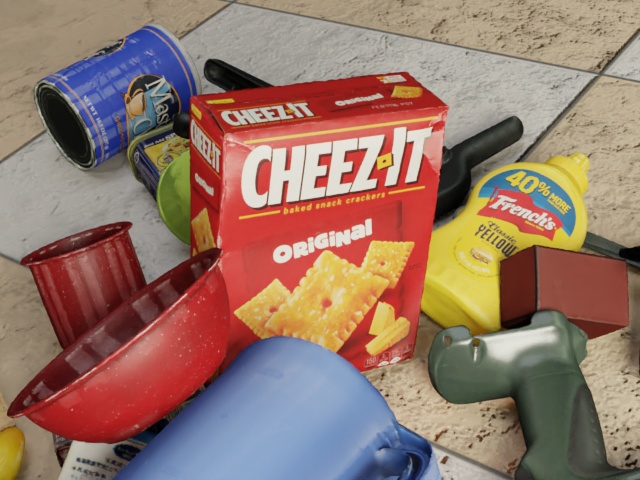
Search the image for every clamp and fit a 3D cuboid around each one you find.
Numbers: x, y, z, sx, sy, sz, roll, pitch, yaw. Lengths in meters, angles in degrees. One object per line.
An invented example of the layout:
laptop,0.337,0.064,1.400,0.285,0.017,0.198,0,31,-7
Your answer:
clamp,-0.032,-0.127,1.040,0.210,0.036,0.164,8,31,-6
clamp,0.117,-0.070,0.974,0.120,0.039,0.171,-1,42,22

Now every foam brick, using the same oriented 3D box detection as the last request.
foam brick,0.176,0.038,0.770,0.078,0.053,0.051,9,71,-19

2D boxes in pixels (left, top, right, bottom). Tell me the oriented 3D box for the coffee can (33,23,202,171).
coffee can,-0.208,-0.149,1.104,0.140,0.103,0.103,-35,44,-28

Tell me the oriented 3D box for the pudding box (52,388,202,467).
pudding box,-0.146,0.118,0.799,0.113,0.039,0.090,-18,37,-9

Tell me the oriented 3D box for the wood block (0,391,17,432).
wood block,-0.338,0.146,0.771,0.205,0.090,0.091,-31,43,-24

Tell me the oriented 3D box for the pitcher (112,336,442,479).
pitcher,-0.055,0.164,0.563,0.145,0.149,0.242,40,42,10

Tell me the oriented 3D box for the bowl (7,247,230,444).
bowl,-0.110,0.074,0.652,0.162,0.055,0.162,-35,10,7

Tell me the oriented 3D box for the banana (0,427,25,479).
banana,-0.272,0.200,0.727,0.070,0.037,0.197,27,52,37

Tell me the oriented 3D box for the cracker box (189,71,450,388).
cracker box,-0.005,0.001,0.744,0.164,0.214,0.072,-10,34,-24

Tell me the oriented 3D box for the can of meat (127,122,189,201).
can of meat,-0.121,-0.071,1.021,0.102,0.057,0.084,-24,41,-16

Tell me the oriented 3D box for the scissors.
scissors,0.189,0.000,0.885,0.096,0.016,0.202,-27,40,-16

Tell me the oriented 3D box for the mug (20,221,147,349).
mug,-0.178,0.035,0.867,0.093,0.081,0.117,-14,13,18

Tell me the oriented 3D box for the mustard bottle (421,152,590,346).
mustard bottle,0.155,-0.007,0.844,0.096,0.058,0.191,36,62,21
